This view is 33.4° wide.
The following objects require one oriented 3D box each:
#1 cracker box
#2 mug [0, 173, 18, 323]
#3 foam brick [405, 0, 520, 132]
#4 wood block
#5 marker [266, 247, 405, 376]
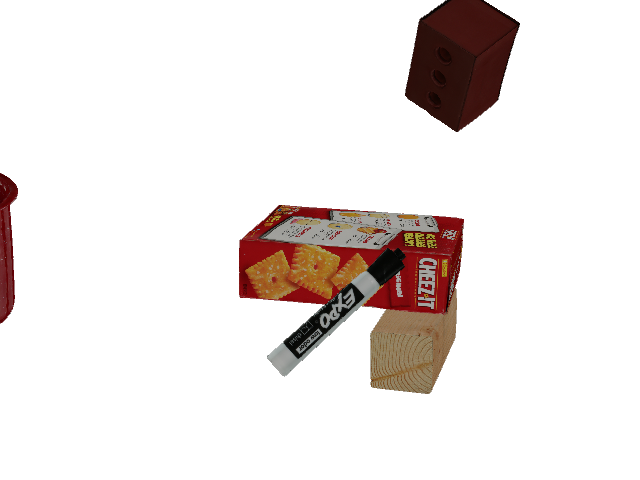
[{"bbox_3d":[0.037,0.018,1.126,0.214,0.072,0.164,5,15,11],"label":"cracker box"},{"bbox_3d":[-0.235,0.012,0.635,0.093,0.081,0.117,17,28,27],"label":"mug"},{"bbox_3d":[0.099,-0.128,0.760,0.053,0.078,0.051,38,59,22],"label":"foam brick"},{"bbox_3d":[0.142,0.143,1.594,0.091,0.090,0.205,4,18,16],"label":"wood block"},{"bbox_3d":[0.013,0.048,0.749,0.121,0.020,0.020,-42,7,-8],"label":"marker"}]
